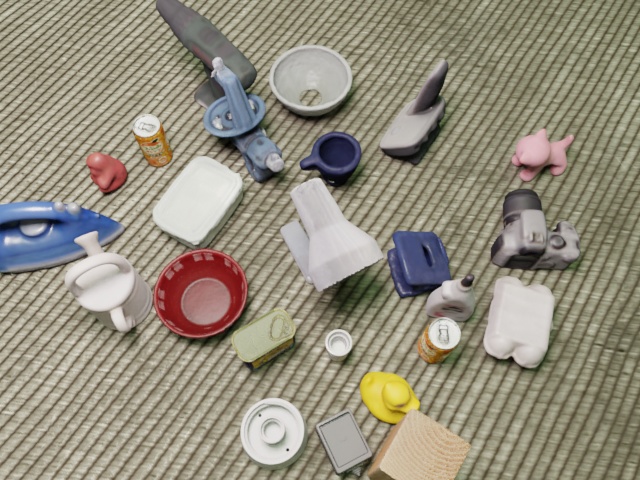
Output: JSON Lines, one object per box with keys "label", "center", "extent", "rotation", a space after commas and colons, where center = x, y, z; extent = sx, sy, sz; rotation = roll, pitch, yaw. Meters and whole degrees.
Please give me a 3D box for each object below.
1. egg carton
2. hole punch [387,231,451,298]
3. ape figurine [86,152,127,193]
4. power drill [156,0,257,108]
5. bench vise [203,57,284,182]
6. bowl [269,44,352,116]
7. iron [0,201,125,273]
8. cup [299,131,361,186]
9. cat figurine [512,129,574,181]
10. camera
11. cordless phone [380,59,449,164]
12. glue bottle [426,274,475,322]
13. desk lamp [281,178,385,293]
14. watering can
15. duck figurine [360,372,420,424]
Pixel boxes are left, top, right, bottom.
{"label": "egg carton", "center": [0.339, 0.139, 0.975], "extent": [0.107, 0.069, 0.150], "rotation": [16, 66, 7]}
{"label": "hole punch", "center": [0.177, 0.035, 1.009], "extent": [0.101, 0.091, 0.108], "rotation": [-12, 66, -6]}
{"label": "ape figurine", "center": [-0.410, -0.135, 1.080], "extent": [0.076, 0.092, 0.078], "rotation": [-6, 65, -3]}
{"label": "power drill", "center": [-0.215, -0.341, 1.113], "extent": [0.229, 0.208, 0.076], "rotation": [38, 71, 15]}
{"label": "bench vise", "center": [-0.131, -0.225, 1.054], "extent": [0.207, 0.220, 0.122], "rotation": [32, 69, 13]}
{"label": "bowl", "center": [-0.018, -0.314, 1.176], "extent": [0.167, 0.075, 0.167], "rotation": [0, 65, 0]}
{"label": "iron", "center": [-0.492, -0.030, 1.004], "extent": [0.258, 0.141, 0.118], "rotation": [-10, 66, -5]}
{"label": "cup", "center": [0.019, -0.140, 1.085], "extent": [0.118, 0.095, 0.091], "rotation": [-19, 67, -9]}
{"label": "cat figurine", "center": [0.422, -0.169, 1.091], "extent": [0.128, 0.118, 0.067], "rotation": [-15, 66, -7]}
{"label": "camera", "center": [0.387, -0.024, 1.033], "extent": [0.143, 0.101, 0.137], "rotation": [4, 65, 1]}
{"label": "cordless phone", "center": [0.185, -0.246, 1.086], "extent": [0.094, 0.185, 0.148], "rotation": [27, 68, 12]}
{"label": "glue bottle", "center": [0.225, 0.091, 0.939], "extent": [0.078, 0.173, 0.037], "rotation": [6, 65, 3]}
{"label": "desk lamp", "center": [0.009, 0.003, 0.955], "extent": [0.118, 0.213, 0.203], "rotation": [-27, 68, -12]}
{"label": "watering can", "center": [-0.352, 0.068, 0.932], "extent": [0.172, 0.194, 0.101], "rotation": [38, 71, 16]}
{"label": "duck figurine", "center": [0.114, 0.247, 0.914], "extent": [0.104, 0.086, 0.077], "rotation": [32, 69, 13]}
